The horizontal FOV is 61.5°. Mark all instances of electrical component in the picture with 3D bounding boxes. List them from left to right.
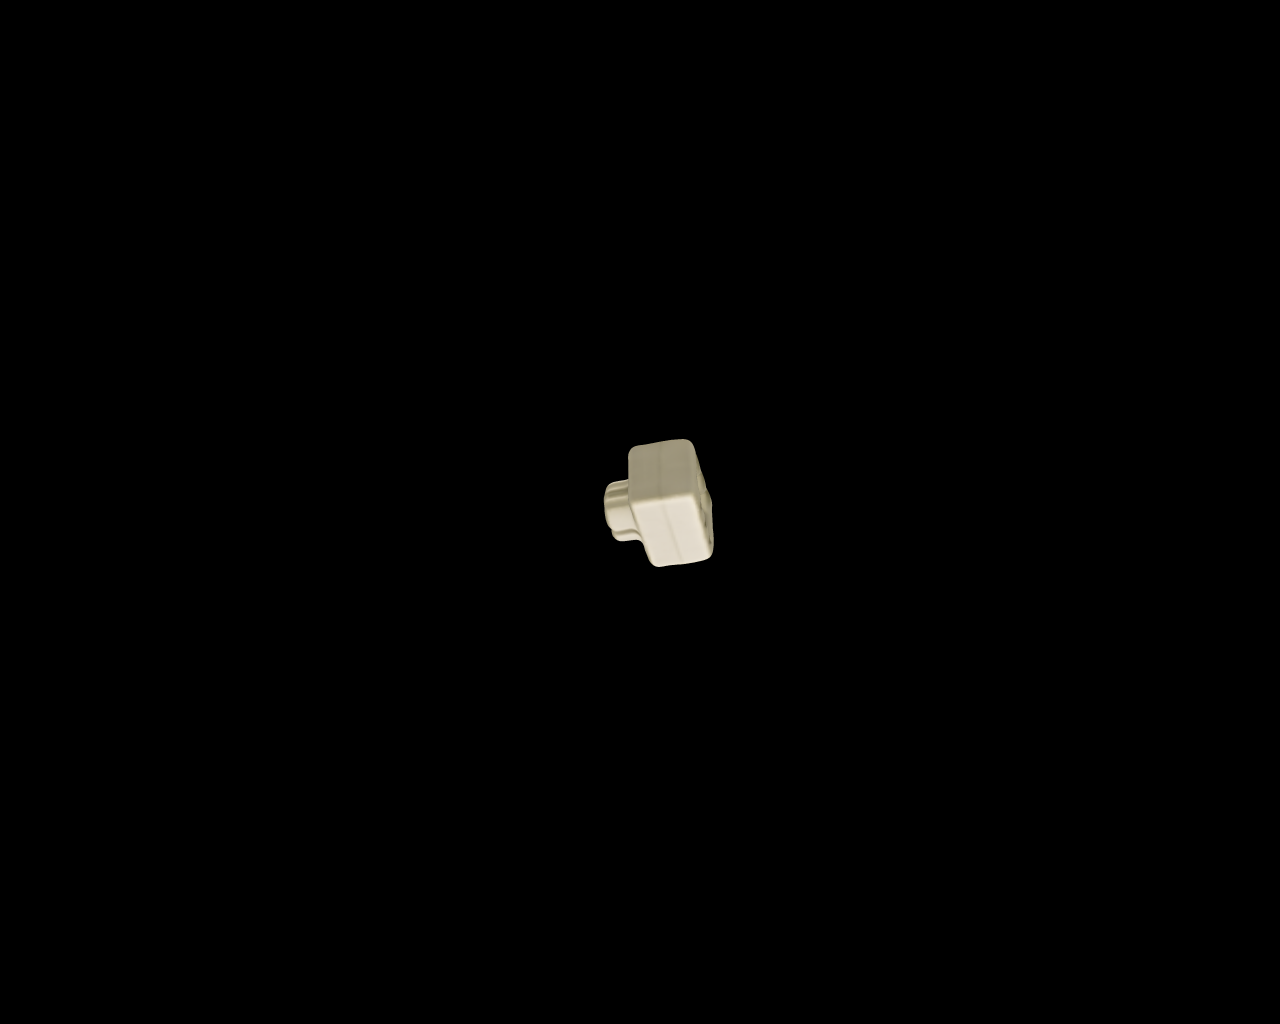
[{"bbox_3d":[0.001,-0.003,0.650,0.077,0.047,0.065,-8,-39,10],"label":"electrical component"}]
